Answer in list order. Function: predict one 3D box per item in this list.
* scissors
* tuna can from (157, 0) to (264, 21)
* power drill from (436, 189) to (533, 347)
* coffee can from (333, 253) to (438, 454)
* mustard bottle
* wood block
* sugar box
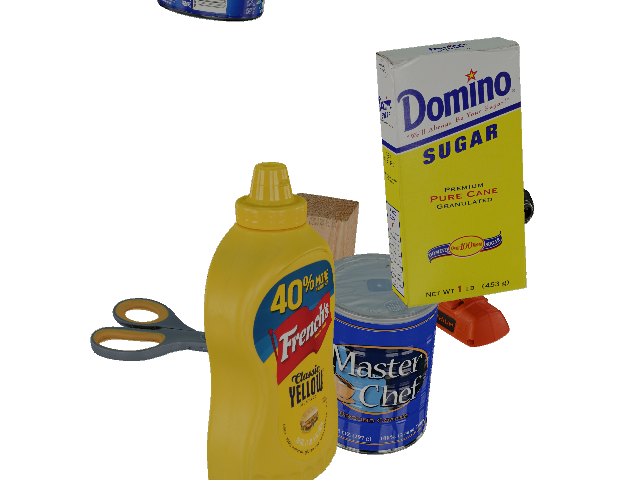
[{"bbox_3d":[-0.115,0.085,1.012,0.201,0.016,0.096,-1,32,-9],"label":"scissors"},{"bbox_3d":[-0.084,-0.197,0.831,0.086,0.034,0.086,8,24,-4],"label":"tuna can"},{"bbox_3d":[0.148,0.008,1.064,0.057,0.188,0.185,-16,26,-24],"label":"power drill"},{"bbox_3d":[0.046,0.096,0.916,0.103,0.140,0.103,2,29,-1],"label":"coffee can"},{"bbox_3d":[-0.028,0.049,0.626,0.058,0.192,0.096,11,19,35],"label":"mustard bottle"},{"bbox_3d":[-0.007,0.049,1.480,0.090,0.206,0.090,9,22,10],"label":"wood block"},{"bbox_3d":[0.093,-0.047,0.745,0.093,0.176,0.048,-9,20,-10],"label":"sugar box"}]
